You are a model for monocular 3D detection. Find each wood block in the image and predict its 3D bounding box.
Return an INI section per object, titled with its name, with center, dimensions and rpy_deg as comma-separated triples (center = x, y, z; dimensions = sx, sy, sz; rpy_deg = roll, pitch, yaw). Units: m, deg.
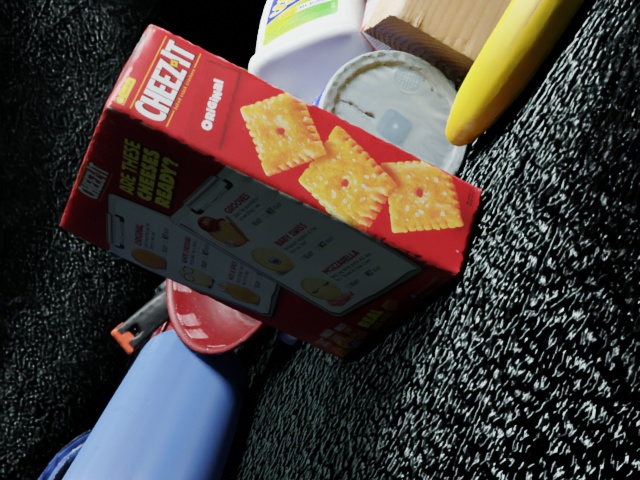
[wood block]
center = 0.122, -0.215, 0.721
dimensions = 0.206, 0.090, 0.090
rpy_deg = -63, 10, -1

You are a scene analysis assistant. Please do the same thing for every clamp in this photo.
[clamp]
center = -0.142, 0.054, 1.051
dimensions = 0.171, 0.039, 0.120
rpy_deg = -39, -4, -32

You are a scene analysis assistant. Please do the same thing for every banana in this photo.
[banana]
center = 0.133, -0.138, 0.634
dimensions = 0.198, 0.037, 0.069
rpy_deg = -60, -5, 12

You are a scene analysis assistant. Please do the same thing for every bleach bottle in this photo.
[bleach bottle]
center = -0.009, -0.193, 0.914
dimensions = 0.103, 0.068, 0.251
rpy_deg = -22, 32, 10

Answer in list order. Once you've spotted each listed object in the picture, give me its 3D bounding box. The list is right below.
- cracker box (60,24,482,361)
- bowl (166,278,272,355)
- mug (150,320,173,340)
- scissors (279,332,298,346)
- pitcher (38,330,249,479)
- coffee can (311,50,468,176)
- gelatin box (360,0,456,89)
[cracker box]
center = -0.036, -0.020, 0.650
dimensions = 0.164, 0.213, 0.072
rpy_deg = -47, 19, 58
[bowl]
center = -0.067, 0.028, 0.957
dimensions = 0.162, 0.055, 0.162
rpy_deg = -18, 63, 39
[mug]
center = -0.170, 0.146, 1.291
dimensions = 0.117, 0.081, 0.093
rpy_deg = -63, 10, -1
[scissors]
center = 0.017, 0.000, 0.901
dimensions = 0.202, 0.016, 0.096
rpy_deg = -63, 7, 2
[pitcher]
center = -0.153, 0.193, 0.921
dimensions = 0.145, 0.149, 0.242
rpy_deg = -56, 8, 39
[coffee can]
center = 0.030, -0.062, 0.751
dimensions = 0.102, 0.102, 0.140
rpy_deg = -65, 10, -16
[gelatin box]
center = 0.070, -0.150, 0.821
dimensions = 0.030, 0.089, 0.073
rpy_deg = -30, 26, 28
